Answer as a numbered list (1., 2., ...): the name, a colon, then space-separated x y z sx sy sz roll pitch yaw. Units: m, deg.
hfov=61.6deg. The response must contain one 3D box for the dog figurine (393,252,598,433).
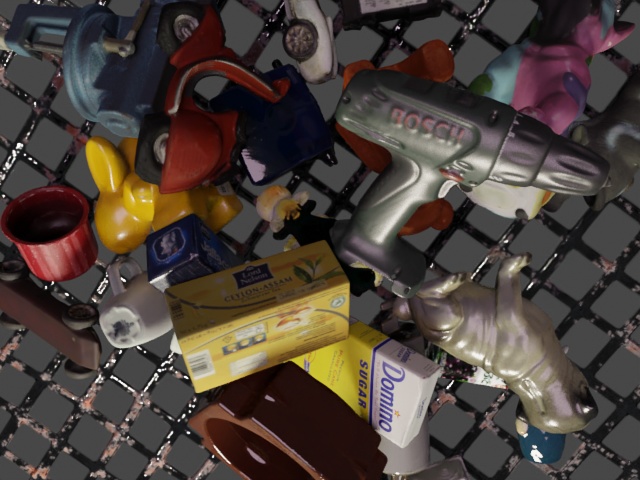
1. dog figurine: 0.185 0.124 0.582 0.172 0.121 0.190 -19 80 26

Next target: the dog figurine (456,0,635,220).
1. dog figurine: 0.233 -0.151 0.553 0.219 0.109 0.191 -45 139 -22

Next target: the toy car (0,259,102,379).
1. toy car: -0.329 0.093 0.655 0.202 0.053 0.089 22 114 26

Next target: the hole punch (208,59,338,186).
1. hole punch: -0.054 -0.128 0.607 0.116 0.092 0.142 -29 93 5

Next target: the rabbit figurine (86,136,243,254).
1. rabbit figurine: -0.205 -0.051 0.622 0.173 0.122 0.162 -31 93 28

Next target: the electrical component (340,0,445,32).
1. electrical component: 0.071 -0.304 0.580 0.115 0.058 0.134 -6 99 4

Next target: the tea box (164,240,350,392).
1. tea box: -0.058 0.075 0.540 0.170 0.068 0.098 -17 137 -16

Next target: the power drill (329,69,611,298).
1. power drill: 0.106 -0.040 0.498 0.232 0.086 0.207 29 136 6

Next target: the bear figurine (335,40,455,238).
1. bear figurine: 0.090 -0.092 0.581 0.120 0.132 0.195 -15 92 -9

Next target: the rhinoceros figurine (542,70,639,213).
1. rhinoceros figurine: 0.319 -0.101 0.587 0.112 0.073 0.190 41 100 -4

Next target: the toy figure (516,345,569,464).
1. toy figure: 0.265 0.189 0.649 0.058 0.064 0.154 1 96 43

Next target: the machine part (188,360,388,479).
1. machine part: -0.040 0.227 0.617 0.201 0.087 0.201 42 143 -2

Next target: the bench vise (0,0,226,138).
1. bench vise: -0.234 -0.222 0.580 0.241 0.129 0.223 10 83 7

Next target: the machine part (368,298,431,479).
1. machine part: 0.093 0.189 0.654 0.079 0.079 0.243 -4 98 5

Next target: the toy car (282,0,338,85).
1. toy car: -0.020 -0.272 0.585 0.056 0.073 0.201 -10 99 10

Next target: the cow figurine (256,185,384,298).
1. cow figurine: -0.003 -0.001 0.613 0.167 0.098 0.068 38 84 -5

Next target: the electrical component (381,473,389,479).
1. electrical component: 0.032 0.334 0.687 0.119 0.075 0.047 -12 100 9

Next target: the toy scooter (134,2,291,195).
1. toy scooter: -0.101 -0.127 0.526 0.135 0.075 0.183 10 97 -25

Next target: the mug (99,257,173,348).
1. mug: -0.219 0.075 0.644 0.081 0.107 0.109 -18 100 6

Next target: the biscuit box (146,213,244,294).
1. biscuit box: -0.108 0.056 0.597 0.063 0.059 0.202 -25 140 9
